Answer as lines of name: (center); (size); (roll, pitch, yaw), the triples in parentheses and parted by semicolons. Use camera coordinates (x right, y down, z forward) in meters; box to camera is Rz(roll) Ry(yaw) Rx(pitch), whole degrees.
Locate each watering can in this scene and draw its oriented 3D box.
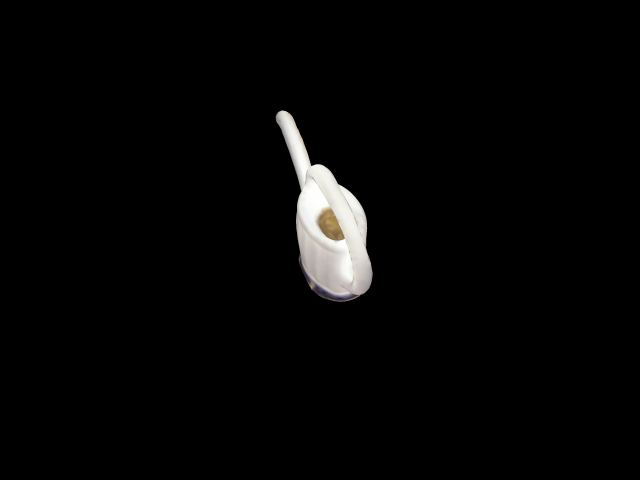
watering can: (0.003, -0.043, 0.850); (0.104, 0.355, 0.219); (-17, -37, -13)
